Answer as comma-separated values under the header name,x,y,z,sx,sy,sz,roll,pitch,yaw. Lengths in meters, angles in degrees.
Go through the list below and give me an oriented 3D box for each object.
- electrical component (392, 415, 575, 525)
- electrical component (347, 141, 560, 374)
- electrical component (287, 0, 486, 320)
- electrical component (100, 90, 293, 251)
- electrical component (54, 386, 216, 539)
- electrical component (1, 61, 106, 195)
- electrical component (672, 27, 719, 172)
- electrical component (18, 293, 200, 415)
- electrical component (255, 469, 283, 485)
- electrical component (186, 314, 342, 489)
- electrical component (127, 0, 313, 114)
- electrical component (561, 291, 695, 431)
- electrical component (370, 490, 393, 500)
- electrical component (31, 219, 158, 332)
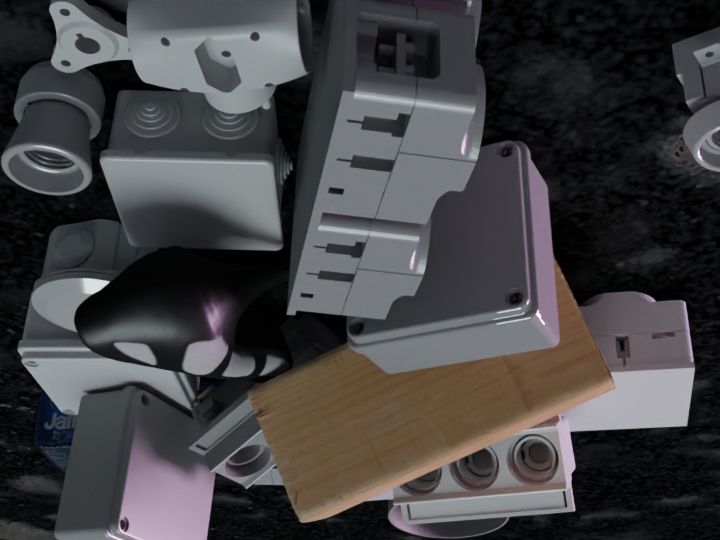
name,x,y,z,sx,sy,sz,roll,pitch,yaw
electrical component,0.087,0.133,0.760,0.121,0.078,0.063,-9,178,19
electrical component,0.051,-0.006,0.605,0.109,0.108,0.056,-12,151,23
electrical component,0.009,-0.064,0.507,0.060,0.105,0.186,6,150,-8
electrical component,-0.087,-0.054,0.587,0.100,0.048,0.099,2,151,1
electrical component,-0.159,0.155,0.784,0.056,0.108,0.109,-10,149,25
electrical component,-0.156,-0.073,0.551,0.045,0.055,0.045,2,150,1
electrical component,0.178,-0.081,0.517,0.048,0.055,0.066,-17,145,30
electrical component,-0.179,0.062,0.789,0.109,0.056,0.108,0,151,3
electrical component,-0.060,0.161,0.970,0.077,0.047,0.065,1,150,0
electrical component,-0.062,0.094,0.790,0.121,0.063,0.079,-40,139,9
electrical component,-0.061,-0.101,0.508,0.077,0.043,0.079,-2,150,7
electrical component,0.141,0.071,0.783,0.186,0.060,0.105,-4,150,11
electrical component,0.011,0.154,0.861,0.096,0.061,0.061,6,156,-12
electrical component,-0.169,0.007,0.698,0.080,0.051,0.080,1,151,1
